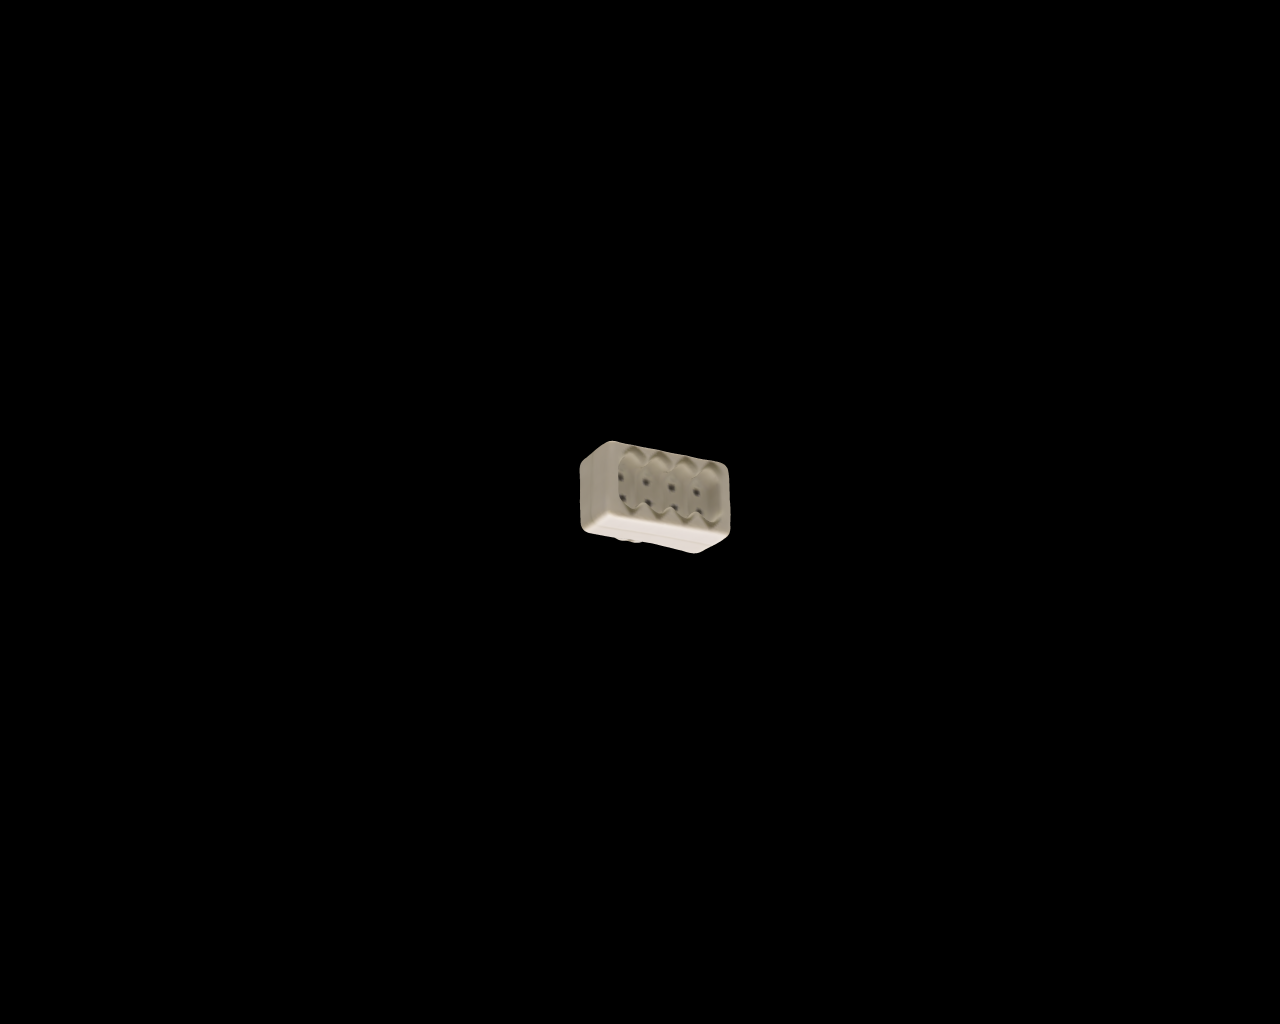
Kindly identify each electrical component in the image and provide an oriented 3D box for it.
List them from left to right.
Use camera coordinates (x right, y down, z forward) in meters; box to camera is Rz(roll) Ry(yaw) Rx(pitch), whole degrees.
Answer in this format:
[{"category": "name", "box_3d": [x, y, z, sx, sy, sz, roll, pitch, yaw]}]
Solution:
[{"category": "electrical component", "box_3d": [0.001, -0.003, 0.650, 0.083, 0.047, 0.075, 11, -23, -27]}]
